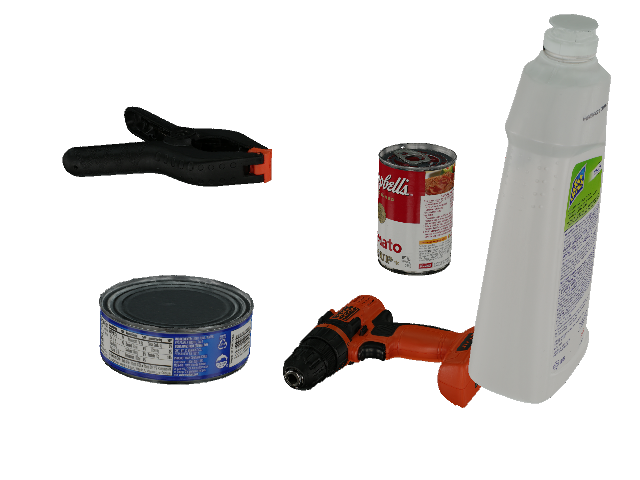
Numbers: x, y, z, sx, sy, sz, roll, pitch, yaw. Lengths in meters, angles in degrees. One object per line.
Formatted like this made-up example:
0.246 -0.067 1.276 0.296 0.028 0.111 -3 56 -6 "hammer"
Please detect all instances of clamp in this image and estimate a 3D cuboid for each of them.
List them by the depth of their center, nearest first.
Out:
-0.127 -0.072 0.900 0.172 0.039 0.120 13 37 26 "clamp"

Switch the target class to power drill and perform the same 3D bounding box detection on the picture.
0.074 0.118 1.110 0.188 0.057 0.184 11 27 26 "power drill"

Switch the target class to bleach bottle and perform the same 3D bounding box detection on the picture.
0.147 -0.022 0.684 0.068 0.251 0.102 18 35 25 "bleach bottle"

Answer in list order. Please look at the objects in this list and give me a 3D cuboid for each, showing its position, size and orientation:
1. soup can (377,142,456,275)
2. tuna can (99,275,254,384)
0.084 -0.028 0.946 0.068 0.102 0.068 0 23 0 "soup can"
-0.081 0.049 0.599 0.086 0.034 0.086 4 17 -1 "tuna can"
